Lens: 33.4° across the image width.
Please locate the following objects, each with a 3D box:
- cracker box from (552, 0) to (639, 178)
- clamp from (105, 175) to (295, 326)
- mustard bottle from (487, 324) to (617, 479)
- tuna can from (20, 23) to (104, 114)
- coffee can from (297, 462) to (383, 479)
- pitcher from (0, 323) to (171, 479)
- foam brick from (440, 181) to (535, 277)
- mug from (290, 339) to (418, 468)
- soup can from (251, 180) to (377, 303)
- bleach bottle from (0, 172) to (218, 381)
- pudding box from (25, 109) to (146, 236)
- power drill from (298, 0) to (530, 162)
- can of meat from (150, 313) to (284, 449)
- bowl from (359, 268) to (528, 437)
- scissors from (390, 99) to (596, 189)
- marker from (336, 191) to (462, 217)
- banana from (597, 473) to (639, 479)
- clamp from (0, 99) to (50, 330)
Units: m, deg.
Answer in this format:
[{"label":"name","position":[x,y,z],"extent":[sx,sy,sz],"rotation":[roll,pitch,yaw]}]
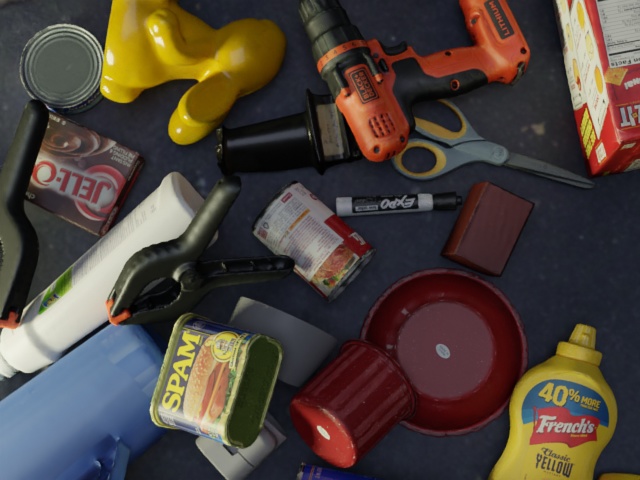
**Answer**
[{"label":"cracker box","position":[0.265,-0.178,0.962],"extent":[0.072,0.164,0.214],"rotation":[-11,82,4]},{"label":"clamp","position":[-0.108,0.029,0.953],"extent":[0.171,0.039,0.120],"rotation":[-36,121,9]},{"label":"mustard bottle","position":[0.218,0.170,0.975],"extent":[0.096,0.058,0.191],"rotation":[17,84,4]},{"label":"tuna can","position":[-0.252,-0.169,1.062],"extent":[0.086,0.034,0.086],"rotation":[-1,83,4]},{"label":"coffee can","position":[0.043,0.263,0.954],"extent":[0.140,0.103,0.103],"rotation":[10,84,5]},{"label":"pitcher","position":[-0.229,0.185,0.967],"extent":[0.243,0.145,0.149],"rotation":[-38,85,-4]},{"label":"foam brick","position":[0.157,-0.009,1.000],"extent":[0.051,0.053,0.078],"rotation":[26,87,-6]},{"label":"mug","position":[0.028,0.159,0.968],"extent":[0.093,0.117,0.081],"rotation":[28,51,32]},{"label":"soup can","position":[-0.007,0.001,1.007],"extent":[0.102,0.068,0.068],"rotation":[42,87,8]},{"label":"bleach bottle","position":[-0.212,0.043,1.010],"extent":[0.251,0.102,0.068],"rotation":[-38,110,6]},{"label":"pudding box","position":[-0.241,-0.066,1.045],"extent":[0.113,0.039,0.090],"rotation":[25,87,7]},{"label":"power drill","position":[0.089,-0.185,1.017],"extent":[0.187,0.057,0.184],"rotation":[-23,80,-6]},{"label":"can of meat","position":[-0.087,0.121,0.912],"extent":[0.084,0.057,0.102],"rotation":[10,80,35]},{"label":"bowl","position":[0.115,0.103,0.992],"extent":[0.162,0.055,0.162],"rotation":[-1,83,4]},{"label":"scissors","position":[0.155,-0.070,1.031],"extent":[0.202,0.016,0.096],"rotation":[34,88,7]},{"label":"marker","position":[0.076,-0.035,1.030],"extent":[0.121,0.020,0.020],"rotation":[-3,83,4]},{"label":"banana","position":[0.356,0.221,0.973],"extent":[0.198,0.037,0.069],"rotation":[-18,63,0]},{"label":"clamp","position":[-0.300,-0.021,0.999],"extent":[0.165,0.036,0.210],"rotation":[-31,64,23]}]
